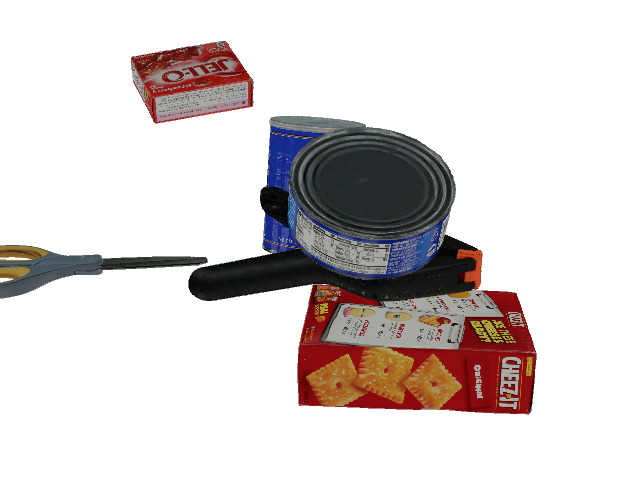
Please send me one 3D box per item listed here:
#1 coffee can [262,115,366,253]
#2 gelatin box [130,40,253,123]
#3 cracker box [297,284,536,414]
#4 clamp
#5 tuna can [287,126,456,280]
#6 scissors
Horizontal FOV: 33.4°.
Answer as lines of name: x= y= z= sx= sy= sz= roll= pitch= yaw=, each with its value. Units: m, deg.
coffee can: x=-0.008 y=-0.058 z=1.145 sx=0.103 sy=0.140 sz=0.103 roll=4 pitch=12 yaw=-1
gelatin box: x=-0.109 y=-0.136 z=0.908 sx=0.089 sy=0.030 sz=0.073 roll=-13 pitch=40 yaw=-17
cracker box: x=0.090 y=0.104 z=1.035 sx=0.213 sy=0.072 sz=0.164 roll=2 pitch=17 yaw=3
clamp: x=0.020 y=0.004 z=0.825 sx=0.210 sy=0.036 sz=0.164 roll=4 pitch=30 yaw=10
tuna can: x=0.026 y=-0.020 z=0.557 sx=0.086 sy=0.034 sz=0.086 roll=3 pitch=44 yaw=-3
scissors: x=-0.202 y=0.027 z=0.871 sx=0.202 sy=0.016 sz=0.096 roll=4 pitch=23 yaw=10
